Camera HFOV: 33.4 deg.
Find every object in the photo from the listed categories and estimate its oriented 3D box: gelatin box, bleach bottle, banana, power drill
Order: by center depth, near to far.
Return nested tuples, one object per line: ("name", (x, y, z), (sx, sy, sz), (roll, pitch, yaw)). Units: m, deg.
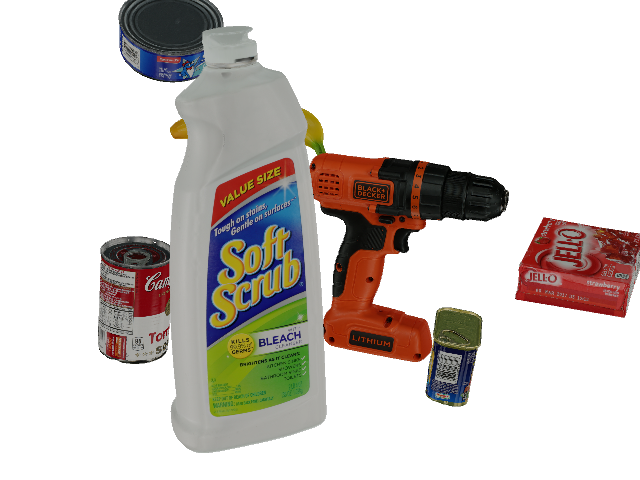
("bleach bottle", (-0.052, -0.001, 0.649), (0.102, 0.251, 0.068), (-10, 20, -16))
("gelatin box", (0.180, 0.017, 0.736), (0.073, 0.030, 0.089), (10, 26, 20))
("power drill", (0.075, 0.015, 0.992), (0.185, 0.188, 0.057), (10, 20, 17))
("banana", (-0.078, -0.137, 1.256), (0.198, 0.037, 0.069), (8, 40, 18))

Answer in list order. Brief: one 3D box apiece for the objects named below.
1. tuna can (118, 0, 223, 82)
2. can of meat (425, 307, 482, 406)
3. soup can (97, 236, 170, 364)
("tuna can", (-0.125, -0.171, 0.889), (0.086, 0.086, 0.034), (0, -40, -11))
("can of meat", (0.161, 0.142, 1.299), (0.057, 0.084, 0.102), (10, 22, 6))
("soup can", (-0.174, 0.056, 1.000), (0.068, 0.102, 0.068), (6, 22, -3))
